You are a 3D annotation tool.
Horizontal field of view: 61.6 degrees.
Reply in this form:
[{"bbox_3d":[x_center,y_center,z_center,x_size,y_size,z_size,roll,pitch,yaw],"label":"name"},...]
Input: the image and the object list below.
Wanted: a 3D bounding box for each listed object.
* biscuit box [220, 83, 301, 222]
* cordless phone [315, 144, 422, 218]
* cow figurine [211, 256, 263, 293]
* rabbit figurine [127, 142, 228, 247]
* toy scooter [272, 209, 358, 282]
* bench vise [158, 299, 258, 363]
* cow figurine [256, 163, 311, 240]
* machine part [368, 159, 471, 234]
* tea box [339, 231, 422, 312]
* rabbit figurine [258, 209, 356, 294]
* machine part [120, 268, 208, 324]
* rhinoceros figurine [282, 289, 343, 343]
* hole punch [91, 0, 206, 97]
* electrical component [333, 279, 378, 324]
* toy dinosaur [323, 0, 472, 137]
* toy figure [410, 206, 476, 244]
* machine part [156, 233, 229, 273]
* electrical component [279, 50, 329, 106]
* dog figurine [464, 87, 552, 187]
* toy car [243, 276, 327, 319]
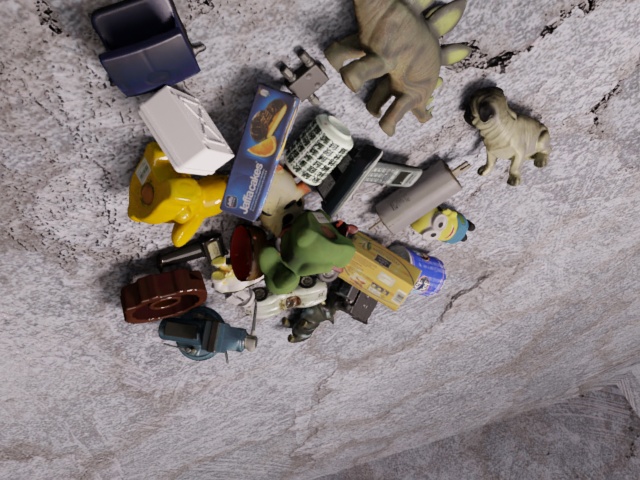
[{"bbox_3d":[-0.093,-0.132,0.826,0.063,0.059,0.202,20,104,1],"label":"biscuit box"},{"bbox_3d":[0.097,-0.107,1.023,0.184,0.089,0.146,4,136,-38],"label":"cordless phone"},{"bbox_3d":[-0.146,0.070,1.132,0.167,0.068,0.098,-8,147,-13],"label":"cow figurine"},{"bbox_3d":[-0.218,-0.065,0.890,0.173,0.122,0.162,-8,139,-50],"label":"rabbit figurine"},{"bbox_3d":[-0.002,-0.003,1.087,0.183,0.075,0.135,36,109,-24],"label":"toy scooter"},{"bbox_3d":[-0.231,0.211,1.207,0.224,0.129,0.240,-5,167,8],"label":"bench vise"},{"bbox_3d":[-0.086,-0.076,0.960,0.127,0.086,0.194,-39,149,9],"label":"cow figurine"},{"bbox_3d":[0.201,-0.087,1.102,0.243,0.079,0.079,-34,142,17],"label":"machine part"},{"bbox_3d":[0.125,0.069,1.189,0.068,0.170,0.098,-49,170,-47],"label":"tea box"},{"bbox_3d":[-0.040,0.043,0.972,0.170,0.121,0.159,-49,168,22],"label":"rabbit figurine"},{"bbox_3d":[-0.312,0.111,1.074,0.179,0.056,0.179,-17,163,-6],"label":"machine part"},{"bbox_3d":[-0.012,0.193,1.353,0.112,0.073,0.190,16,130,-38],"label":"rhinoceros figurine"},{"bbox_3d":[-0.219,-0.237,0.692,0.142,0.092,0.115,-23,148,-4],"label":"hole punch"},{"bbox_3d":[0.092,0.128,1.291,0.134,0.058,0.115,40,71,-52],"label":"electrical component"},{"bbox_3d":[0.106,-0.296,0.774,0.198,0.105,0.470,-39,150,10],"label":"toy dinosaur"},{"bbox_3d":[0.270,-0.035,1.202,0.180,0.089,0.082,6,101,-46],"label":"toy figure"},{"bbox_3d":[-0.253,0.028,1.052,0.139,0.039,0.084,-19,152,-7],"label":"machine part"},{"bbox_3d":[-0.019,-0.248,0.832,0.063,0.021,0.094,-35,141,16],"label":"electrical component"},{"bbox_3d":[0.362,-0.223,1.011,0.172,0.121,0.190,-45,132,-25],"label":"dog figurine"},{"bbox_3d":[-0.080,0.137,1.260,0.202,0.056,0.073,-15,144,-10],"label":"toy car"}]
